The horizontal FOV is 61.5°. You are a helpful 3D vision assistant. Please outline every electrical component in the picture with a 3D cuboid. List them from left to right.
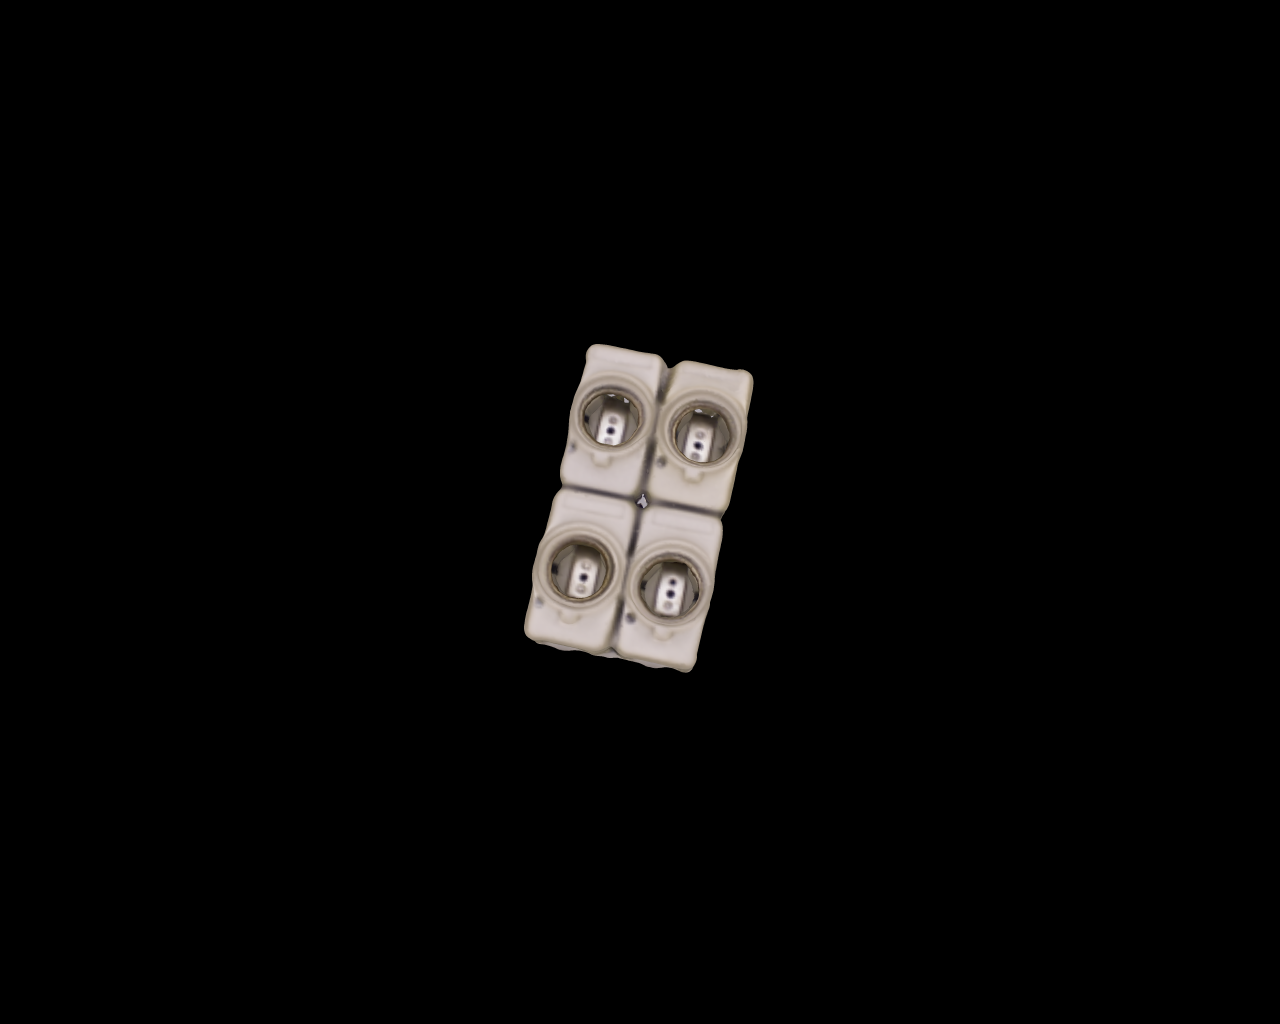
[{"bbox_3d":[0.001,-0.003,0.650,0.105,0.186,0.060,11,-11,2],"label":"electrical component"}]
